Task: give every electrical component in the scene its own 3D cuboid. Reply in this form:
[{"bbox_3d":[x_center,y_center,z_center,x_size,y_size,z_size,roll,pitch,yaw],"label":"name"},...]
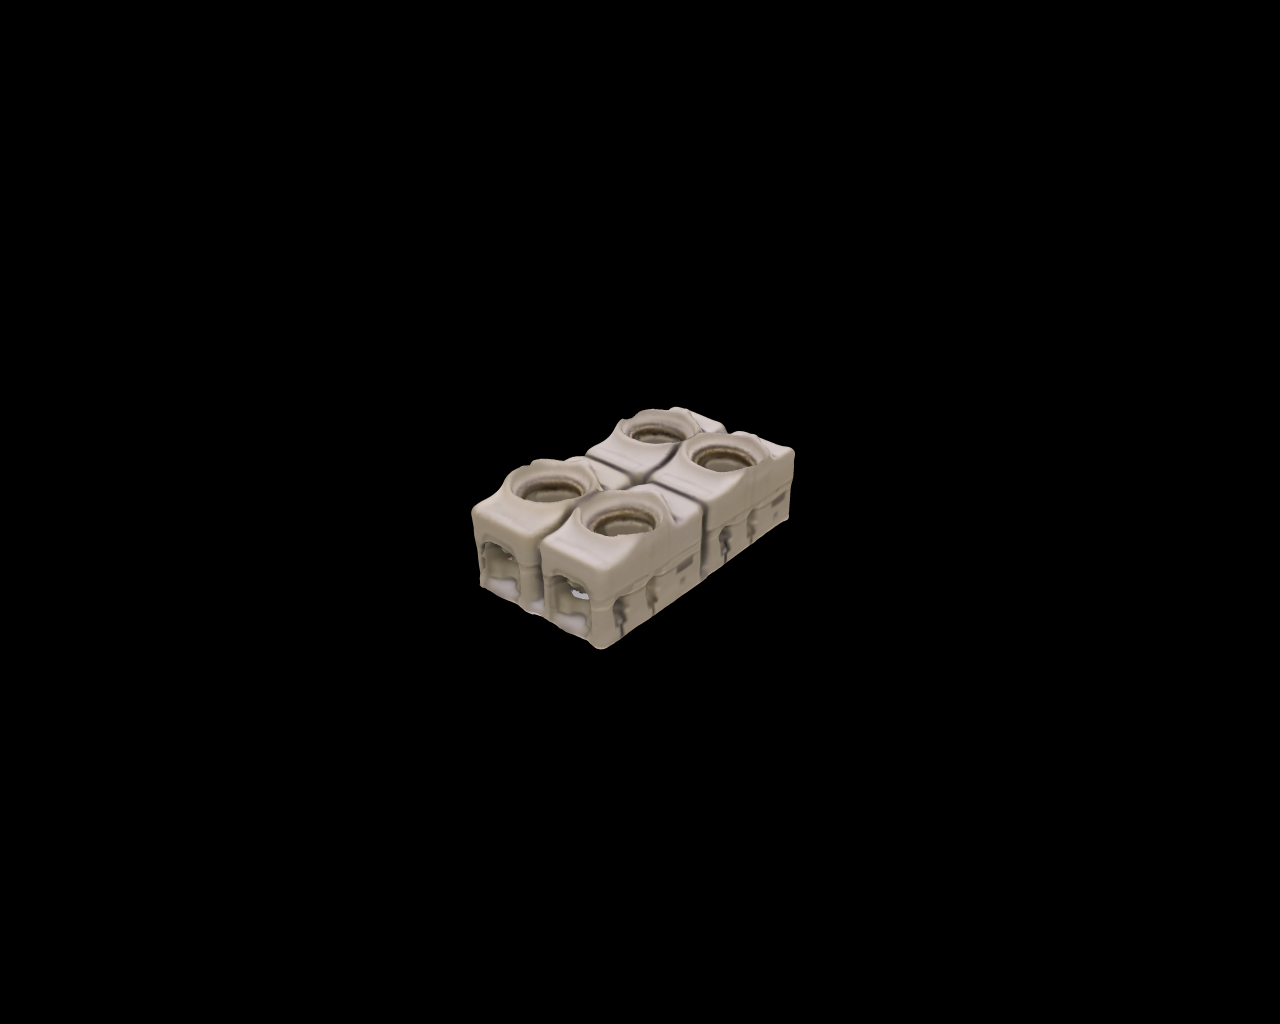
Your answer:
[{"bbox_3d":[0.001,-0.003,0.650,0.105,0.060,0.186,24,39,34],"label":"electrical component"}]
